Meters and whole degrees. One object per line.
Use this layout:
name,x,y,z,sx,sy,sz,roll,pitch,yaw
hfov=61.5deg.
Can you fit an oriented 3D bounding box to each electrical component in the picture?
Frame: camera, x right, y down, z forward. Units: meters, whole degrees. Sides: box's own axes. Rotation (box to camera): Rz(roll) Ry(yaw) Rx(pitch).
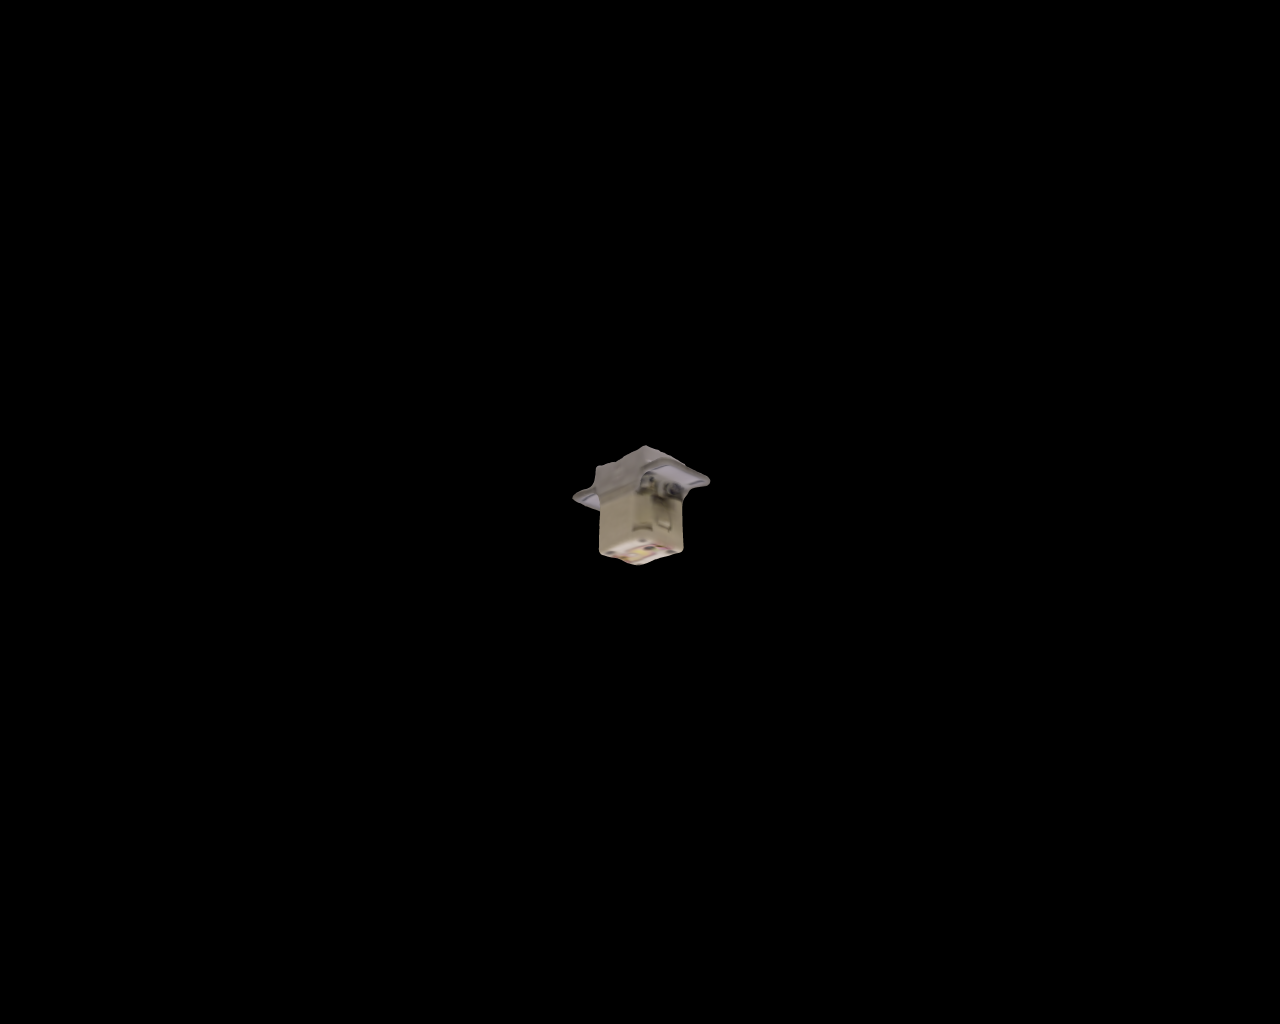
electrical component,0.001,-0.003,0.650,0.042,0.064,0.081,22,-31,-40
